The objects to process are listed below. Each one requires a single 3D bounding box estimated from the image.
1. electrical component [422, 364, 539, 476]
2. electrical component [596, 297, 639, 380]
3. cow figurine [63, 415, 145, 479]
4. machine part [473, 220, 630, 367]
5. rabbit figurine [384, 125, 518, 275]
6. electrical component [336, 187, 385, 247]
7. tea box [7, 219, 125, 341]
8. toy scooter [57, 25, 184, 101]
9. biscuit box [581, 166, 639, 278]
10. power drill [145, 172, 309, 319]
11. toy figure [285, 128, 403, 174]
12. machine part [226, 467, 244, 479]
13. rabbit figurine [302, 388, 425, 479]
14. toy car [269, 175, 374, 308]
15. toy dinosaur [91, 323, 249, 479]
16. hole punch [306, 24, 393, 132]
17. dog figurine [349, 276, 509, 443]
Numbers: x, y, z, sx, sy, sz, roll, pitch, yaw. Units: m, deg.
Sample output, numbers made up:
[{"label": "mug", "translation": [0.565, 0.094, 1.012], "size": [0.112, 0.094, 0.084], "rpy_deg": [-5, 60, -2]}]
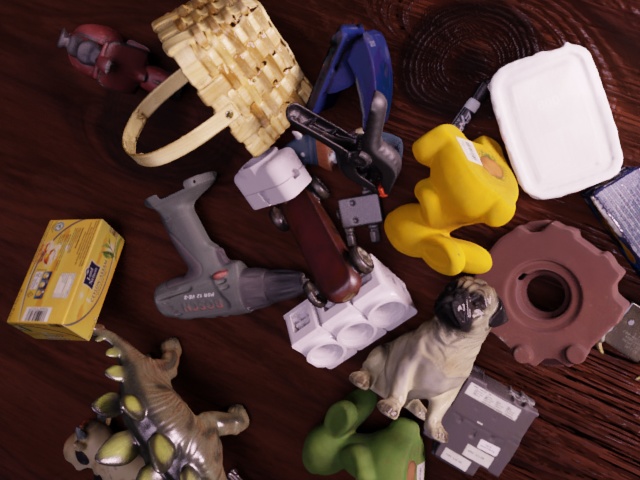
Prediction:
[{"label": "electrical component", "translation": [0.204, 0.243, 0.716], "size": [0.115, 0.058, 0.134], "rpy_deg": [31, 104, 10]}, {"label": "electrical component", "translation": [0.384, 0.119, 0.659], "size": [0.102, 0.045, 0.078], "rpy_deg": [40, 107, 6]}, {"label": "cow figurine", "translation": [-0.321, 0.351, 0.852], "size": [0.195, 0.085, 0.127], "rpy_deg": [13, 107, 15]}, {"label": "machine part", "translation": [0.272, 0.064, 0.650], "size": [0.180, 0.056, 0.179], "rpy_deg": [0, 90, 31]}, {"label": "rabbit figurine", "translation": [0.156, -0.031, 0.663], "size": [0.173, 0.122, 0.162], "rpy_deg": [-39, 64, 38]}, {"label": "electrical component", "translation": [0.054, -0.040, 0.732], "size": [0.063, 0.021, 0.094], "rpy_deg": [-8, 96, 16]}, {"label": "tea box", "translation": [-0.366, 0.056, 0.785], "size": [0.098, 0.068, 0.169], "rpy_deg": [1, 59, 15]}, {"label": "toy scooter", "translation": [-0.287, -0.244, 0.732], "size": [0.184, 0.135, 0.075], "rpy_deg": [28, 105, 10]}, {"label": "biscuit box", "translation": [0.397, 0.011, 0.633], "size": [0.063, 0.059, 0.202], "rpy_deg": [-35, 88, 15]}, {"label": "power drill", "translation": [-0.148, 0.010, 0.768], "size": [0.232, 0.086, 0.207], "rpy_deg": [-19, 100, 19]}, {"label": "toy figure", "translation": [0.030, -0.116, 0.711], "size": [0.155, 0.058, 0.064], "rpy_deg": [7, 94, 18]}, {"label": "machine part", "translation": [-0.151, 0.427, 0.844], "size": [0.084, 0.039, 0.139], "rpy_deg": [40, 104, 0]}, {"label": "rabbit figurine", "translation": [0.047, 0.290, 0.737], "size": [0.170, 0.121, 0.159], "rpy_deg": [2, 95, 29]}, {"label": "toy car", "translation": [-0.001, -0.002, 0.705], "size": [0.089, 0.053, 0.202], "rpy_deg": [-42, 50, 16]}, {"label": "toy dinosaur", "translation": [-0.194, 0.290, 0.753], "size": [0.471, 0.198, 0.105], "rpy_deg": [45, 109, 6]}, {"label": "hole punch", "translation": [0.051, -0.197, 0.659], "size": [0.092, 0.142, 0.115], "rpy_deg": [27, 117, 11]}, {"label": "dog figurine", "translation": [0.139, 0.128, 0.682], "size": [0.121, 0.172, 0.190], "rpy_deg": [30, 88, -27]}]
